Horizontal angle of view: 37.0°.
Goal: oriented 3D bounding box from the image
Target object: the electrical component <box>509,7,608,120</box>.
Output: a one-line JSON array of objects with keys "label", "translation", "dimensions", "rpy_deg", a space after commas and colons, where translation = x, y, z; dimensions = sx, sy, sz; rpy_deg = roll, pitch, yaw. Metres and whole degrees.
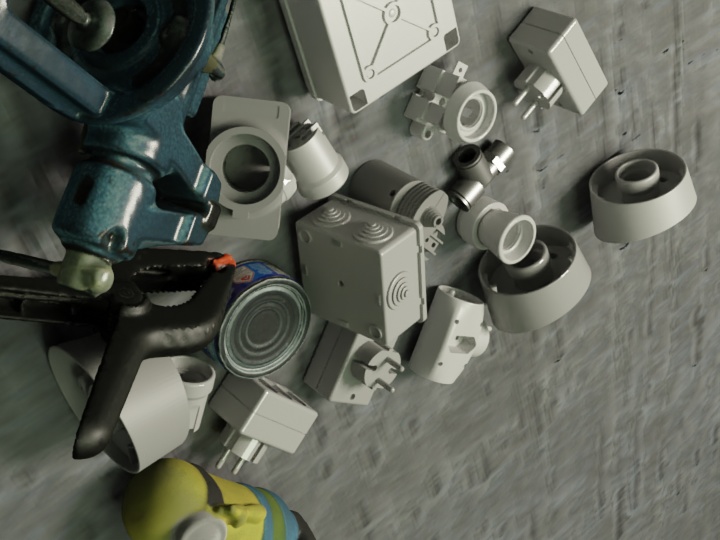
[{"label": "electrical component", "translation": [0.154, -0.159, 0.895], "dimensions": [0.075, 0.047, 0.083], "rpy_deg": [-51, 136, -7]}]

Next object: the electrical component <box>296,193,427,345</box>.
[{"label": "electrical component", "translation": [0.000, 0.000, 0.811], "dimensions": [0.048, 0.100, 0.099], "rpy_deg": [-36, 134, -39]}]

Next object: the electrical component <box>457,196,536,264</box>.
[{"label": "electrical component", "translation": [0.117, -0.035, 0.925], "dimensions": [0.045, 0.055, 0.045], "rpy_deg": [-21, 125, -32]}]

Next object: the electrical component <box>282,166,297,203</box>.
[{"label": "electrical component", "translation": [-0.076, -0.051, 0.759], "dimensions": [0.061, 0.035, 0.035], "rpy_deg": [-42, 134, -13]}]

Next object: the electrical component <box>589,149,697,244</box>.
[{"label": "electrical component", "translation": [0.265, -0.068, 1.012], "dimensions": [0.099, 0.099, 0.064], "rpy_deg": [-37, 127, -21]}]

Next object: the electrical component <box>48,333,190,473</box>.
[{"label": "electrical component", "translation": [-0.161, 0.086, 0.716], "dimensions": [0.064, 0.099, 0.099], "rpy_deg": [-23, 127, -39]}]

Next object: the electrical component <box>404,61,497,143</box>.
[{"label": "electrical component", "translation": [0.072, -0.127, 0.834], "dimensions": [0.048, 0.055, 0.066], "rpy_deg": [16, 102, -45]}]

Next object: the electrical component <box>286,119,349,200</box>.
[{"label": "electrical component", "translation": [-0.035, -0.080, 0.776], "dimensions": [0.040, 0.040, 0.046], "rpy_deg": [-43, 130, -15]}]

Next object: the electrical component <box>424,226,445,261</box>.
[{"label": "electrical component", "translation": [0.040, -0.032, 0.865], "dimensions": [0.040, 0.046, 0.040], "rpy_deg": [-21, 125, -33]}]

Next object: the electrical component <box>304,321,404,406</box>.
[{"label": "electrical component", "translation": [0.007, 0.073, 0.873], "dimensions": [0.047, 0.076, 0.083], "rpy_deg": [14, 103, -45]}]

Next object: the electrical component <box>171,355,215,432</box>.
[{"label": "electrical component", "translation": [-0.130, 0.092, 0.789], "dimensions": [0.040, 0.040, 0.046], "rpy_deg": [-7, 123, -40]}]

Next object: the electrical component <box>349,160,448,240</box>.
[{"label": "electrical component", "translation": [0.033, -0.051, 0.823], "dimensions": [0.043, 0.081, 0.043], "rpy_deg": [-21, 125, -32]}]

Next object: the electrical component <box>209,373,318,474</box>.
[{"label": "electrical component", "translation": [-0.085, 0.125, 0.840], "dimensions": [0.066, 0.047, 0.076], "rpy_deg": [33, 90, -47]}]

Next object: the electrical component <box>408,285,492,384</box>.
[{"label": "electrical component", "translation": [0.089, 0.059, 0.961], "dimensions": [0.079, 0.043, 0.077], "rpy_deg": [8, 107, -44]}]

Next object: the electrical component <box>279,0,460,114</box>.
[{"label": "electrical component", "translation": [0.006, -0.183, 0.742], "dimensions": [0.109, 0.056, 0.108], "rpy_deg": [-36, 132, -21]}]

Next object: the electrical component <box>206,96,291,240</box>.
[{"label": "electrical component", "translation": [-0.075, -0.068, 0.711], "dimensions": [0.050, 0.055, 0.089], "rpy_deg": [6, 98, -4]}]

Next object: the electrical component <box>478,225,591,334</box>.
[{"label": "electrical component", "translation": [0.155, 0.009, 0.957], "dimensions": [0.099, 0.099, 0.064], "rpy_deg": [-41, 128, -17]}]
